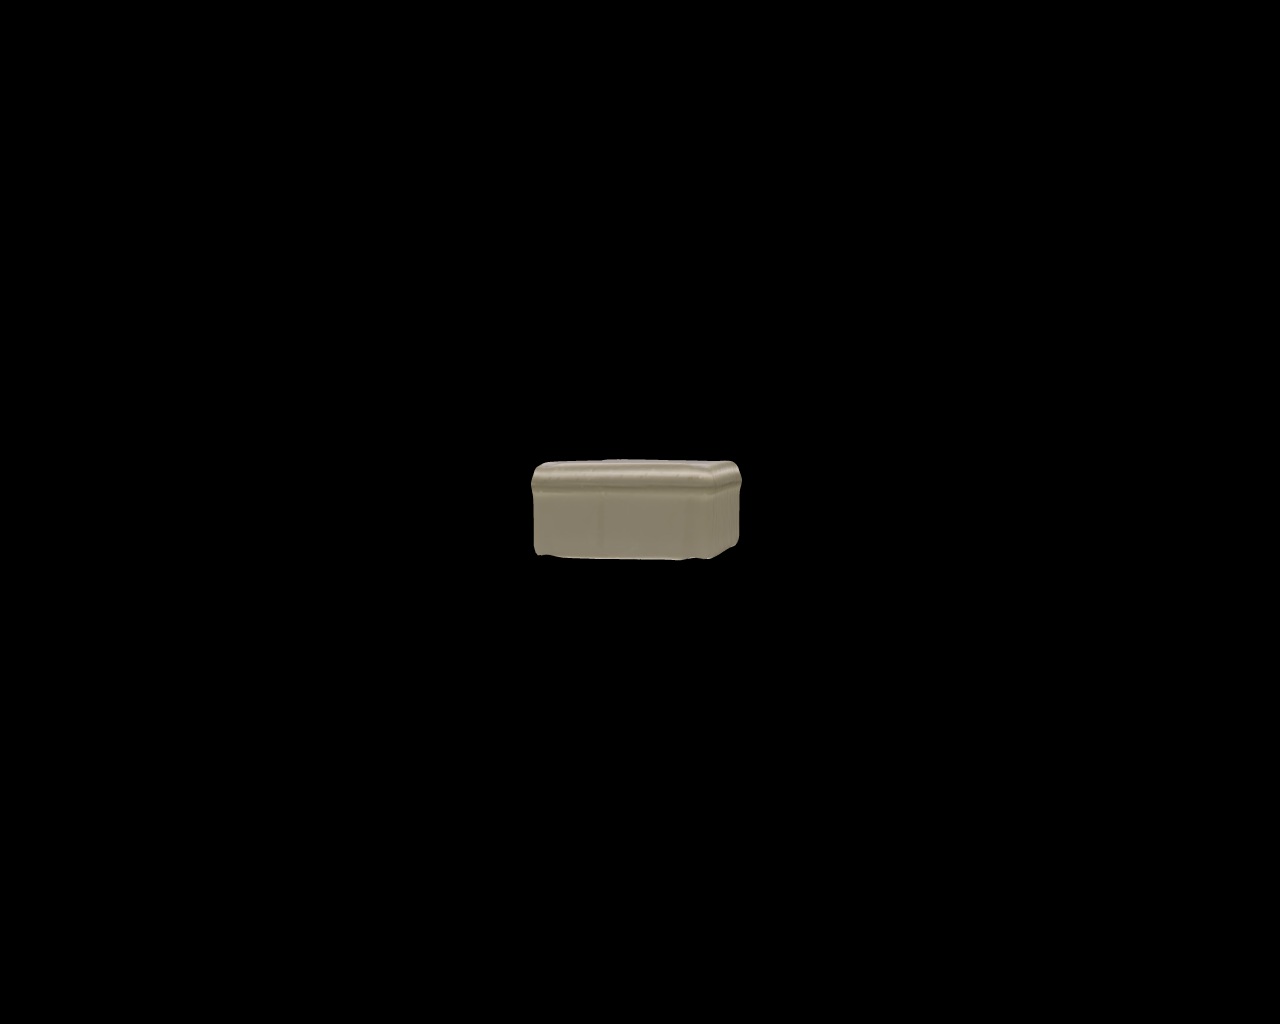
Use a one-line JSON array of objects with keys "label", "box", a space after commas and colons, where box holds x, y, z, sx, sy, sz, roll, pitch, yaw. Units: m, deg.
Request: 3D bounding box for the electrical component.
[{"label": "electrical component", "box": [0.001, -0.003, 0.650, 0.109, 0.056, 0.109, 1, 4, 15]}]
